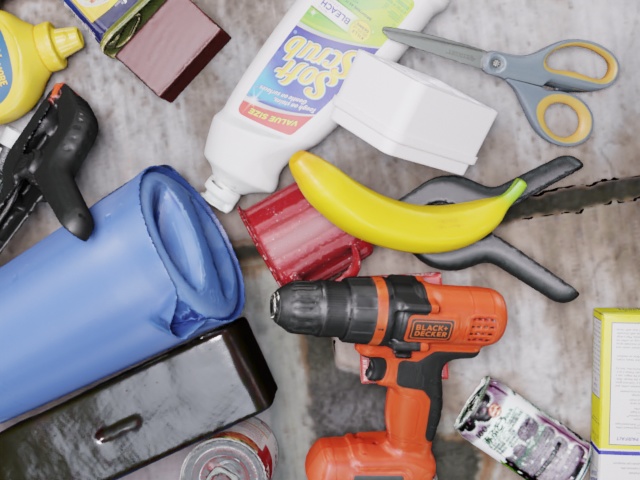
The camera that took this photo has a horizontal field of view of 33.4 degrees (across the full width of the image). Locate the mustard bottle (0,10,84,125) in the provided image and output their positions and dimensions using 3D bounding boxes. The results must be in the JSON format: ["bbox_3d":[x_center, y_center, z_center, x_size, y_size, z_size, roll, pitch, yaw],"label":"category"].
[{"bbox_3d":[-0.289,-0.140,0.891,0.191,0.058,0.096,-17,85,4],"label":"mustard bottle"}]

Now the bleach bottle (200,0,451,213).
[{"bbox_3d":[-0.007,-0.125,0.872,0.102,0.068,0.251,37,96,1],"label":"bleach bottle"}]

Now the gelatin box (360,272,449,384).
[{"bbox_3d":[0.068,0.073,0.888,0.073,0.030,0.089,-4,92,3],"label":"gelatin box"}]

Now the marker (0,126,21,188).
[{"bbox_3d":[-0.286,-0.040,0.914,0.020,0.020,0.121,28,94,2],"label":"marker"}]

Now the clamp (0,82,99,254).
[{"bbox_3d":[-0.213,-0.050,0.832,0.165,0.210,0.036,-18,133,34],"label":"clamp"}]

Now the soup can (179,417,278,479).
[{"bbox_3d":[-0.071,0.183,0.865,0.068,0.102,0.068,0,92,4],"label":"soup can"}]

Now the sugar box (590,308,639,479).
[{"bbox_3d":[0.270,0.145,0.871,0.093,0.048,0.176,1,96,4],"label":"sugar box"}]

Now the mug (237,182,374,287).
[{"bbox_3d":[-0.006,0.001,0.854,0.081,0.117,0.093,-29,132,-1],"label":"mug"}]

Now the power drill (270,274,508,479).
[{"bbox_3d":[0.040,0.113,0.829,0.184,0.057,0.188,4,119,-14],"label":"power drill"}]

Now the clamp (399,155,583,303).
[{"bbox_3d":[0.135,-0.003,0.874,0.171,0.039,0.120,-6,75,7],"label":"clamp"}]

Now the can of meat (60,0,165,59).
[{"bbox_3d":[-0.166,-0.216,0.881,0.102,0.057,0.084,-43,87,4],"label":"can of meat"}]

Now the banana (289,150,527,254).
[{"bbox_3d":[0.063,-0.025,0.816,0.197,0.037,0.070,5,101,-23],"label":"banana"}]

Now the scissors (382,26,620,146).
[{"bbox_3d":[0.146,-0.122,0.857,0.201,0.016,0.096,-2,101,-13],"label":"scissors"}]

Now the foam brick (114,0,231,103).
[{"bbox_3d":[-0.121,-0.160,0.882,0.051,0.053,0.078,44,94,1],"label":"foam brick"}]

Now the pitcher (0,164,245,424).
[{"bbox_3d":[-0.191,0.046,0.849,0.243,0.149,0.145,-28,88,18],"label":"pitcher"}]
